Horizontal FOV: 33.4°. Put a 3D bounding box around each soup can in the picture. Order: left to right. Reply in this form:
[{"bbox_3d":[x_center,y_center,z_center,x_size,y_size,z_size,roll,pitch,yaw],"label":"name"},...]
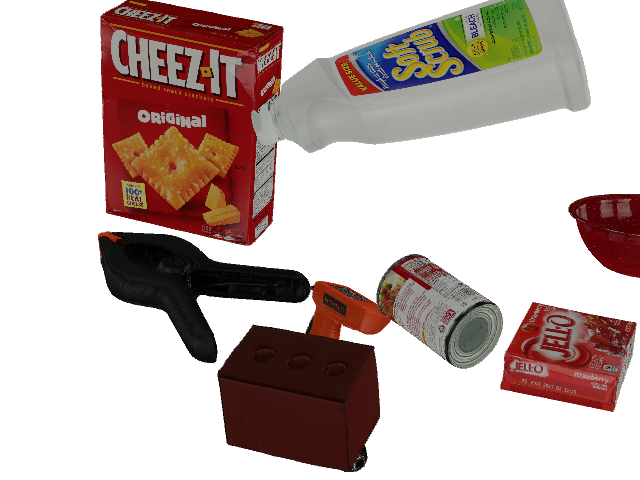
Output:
[{"bbox_3d":[0.109,0.064,0.975,0.068,0.068,0.102,0,24,-38],"label":"soup can"}]

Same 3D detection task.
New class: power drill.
[{"bbox_3d":[0.015,0.155,1.246,0.057,0.188,0.185,15,10,-43],"label":"power drill"}]

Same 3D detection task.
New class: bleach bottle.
[{"bbox_3d":[0.069,-0.115,0.815,0.251,0.102,0.068,-15,-38,12],"label":"bleach bottle"}]

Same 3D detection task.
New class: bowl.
[{"bbox_3d":[0.326,-0.001,1.060,0.162,0.055,0.162,1,17,0],"label":"bowl"}]

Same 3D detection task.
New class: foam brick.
[{"bbox_3d":[-0.011,0.088,0.604,0.078,0.051,0.053,8,31,19],"label":"foam brick"}]

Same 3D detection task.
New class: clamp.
[{"bbox_3d":[-0.095,0.029,0.808,0.172,0.039,0.120,30,33,36],"label":"clamp"}]

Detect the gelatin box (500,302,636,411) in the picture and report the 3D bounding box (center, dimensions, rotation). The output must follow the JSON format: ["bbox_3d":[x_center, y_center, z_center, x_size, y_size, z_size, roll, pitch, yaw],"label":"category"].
[{"bbox_3d":[0.166,0.075,0.709,0.073,0.030,0.089,11,23,21],"label":"gelatin box"}]

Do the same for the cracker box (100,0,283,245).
[{"bbox_3d":[-0.128,-0.113,1.043,0.164,0.214,0.072,14,32,15],"label":"cracker box"}]
